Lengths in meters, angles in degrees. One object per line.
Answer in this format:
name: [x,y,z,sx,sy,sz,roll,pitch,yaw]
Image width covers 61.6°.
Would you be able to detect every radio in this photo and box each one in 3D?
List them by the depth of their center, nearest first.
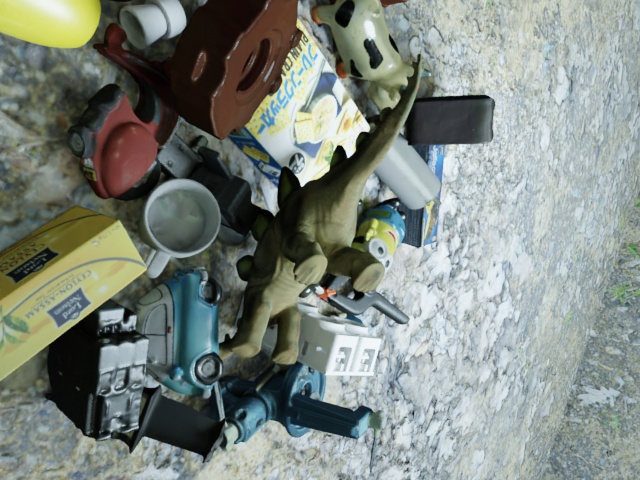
radio: [0.221,-0.205,0.905,0.229,0.131,0.073,-50,140,-68]

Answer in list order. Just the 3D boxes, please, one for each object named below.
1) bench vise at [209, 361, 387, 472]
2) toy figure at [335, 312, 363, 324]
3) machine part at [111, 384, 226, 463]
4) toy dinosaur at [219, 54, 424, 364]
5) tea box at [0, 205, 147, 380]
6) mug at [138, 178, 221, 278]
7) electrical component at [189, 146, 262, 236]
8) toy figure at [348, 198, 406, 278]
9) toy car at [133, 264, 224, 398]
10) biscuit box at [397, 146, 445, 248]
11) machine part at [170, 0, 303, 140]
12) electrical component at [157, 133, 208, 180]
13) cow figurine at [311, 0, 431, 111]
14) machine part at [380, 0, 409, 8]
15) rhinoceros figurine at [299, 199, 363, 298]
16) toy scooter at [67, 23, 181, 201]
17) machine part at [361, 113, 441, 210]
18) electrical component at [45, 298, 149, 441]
bench vise: [-0.030,0.234,0.757,0.223,0.241,0.128,-3,100,-64]
toy figure: [0.012,0.156,0.905,0.154,0.058,0.064,0,71,-46]
machine part: [-0.187,0.229,0.663,0.039,0.139,0.084,107,0,-83]
toy dinosaur: [-0.012,-0.010,0.657,0.105,0.199,0.471,28,115,-37]
tea box: [-0.272,0.043,0.523,0.169,0.098,0.068,-43,130,-34]
mug: [-0.169,-0.008,0.606,0.081,0.107,0.109,22,76,-21]
electrical component: [-0.121,-0.058,0.648,0.048,0.075,0.119,-61,163,-16]
toy figure: [0.094,0.001,0.917,0.082,0.089,0.180,42,41,-11]
toy car: [-0.178,0.111,0.648,0.103,0.109,0.161,-1,94,-31]
biscuit box: [0.190,-0.091,1.020,0.059,0.063,0.202,-15,113,-46]
machine part: [-0.083,-0.189,0.557,0.179,0.056,0.179,-57,175,-8]
electrical component: [-0.174,-0.098,0.645,0.094,0.021,0.063,-58,136,-18]
cow figurine: [0.083,-0.276,0.797,0.085,0.127,0.194,-49,130,-22]
machine part: [0.084,-0.460,0.775,0.201,0.087,0.200,5,98,-47]
rhinoceros figurine: [-0.002,-0.003,0.835,0.190,0.073,0.112,-63,148,-16]
toy scooter: [-0.198,-0.137,0.553,0.184,0.075,0.135,-62,155,-16]
machine part: [0.129,-0.128,0.906,0.243,0.079,0.079,40,71,-34]
electrical component: [-0.239,0.126,0.571,0.058,0.115,0.134,-3,104,-52]
